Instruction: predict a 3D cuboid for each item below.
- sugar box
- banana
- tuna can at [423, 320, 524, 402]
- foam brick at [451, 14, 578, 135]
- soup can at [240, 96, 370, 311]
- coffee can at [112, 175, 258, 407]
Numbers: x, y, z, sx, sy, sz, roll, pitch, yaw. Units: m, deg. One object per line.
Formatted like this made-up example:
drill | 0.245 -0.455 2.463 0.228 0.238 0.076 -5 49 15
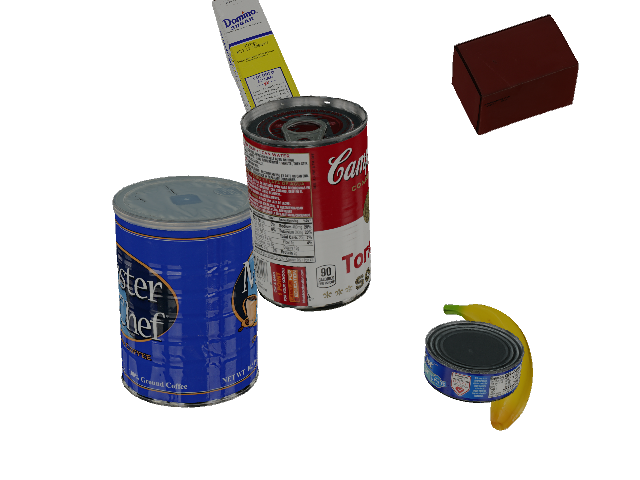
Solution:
sugar box | -0.043 -0.121 0.897 0.048 0.176 0.093 -17 -37 -3
banana | 0.188 0.124 1.125 0.069 0.037 0.198 -24 33 5
tuna can | 0.133 0.105 0.935 0.086 0.034 0.086 2 26 -1
foam brick | 0.143 -0.123 0.790 0.078 0.051 0.053 -18 -28 -5
soup can | -0.007 -0.020 0.589 0.068 0.102 0.068 -2 27 1
coffee can | -0.096 0.035 0.773 0.103 0.140 0.103 1 21 -1
